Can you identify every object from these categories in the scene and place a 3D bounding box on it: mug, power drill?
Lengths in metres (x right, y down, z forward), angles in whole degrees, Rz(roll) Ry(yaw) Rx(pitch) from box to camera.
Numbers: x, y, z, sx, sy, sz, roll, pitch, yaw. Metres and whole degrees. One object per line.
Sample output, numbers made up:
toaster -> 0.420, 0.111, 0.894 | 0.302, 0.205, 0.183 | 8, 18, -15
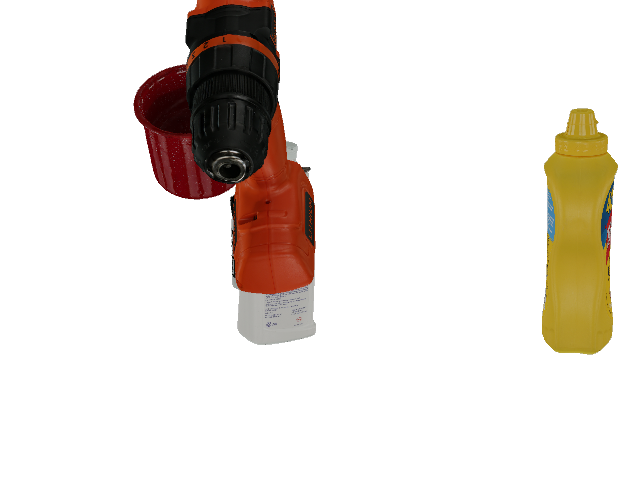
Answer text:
mug -> -0.103, -0.098, 0.912 | 0.093, 0.117, 0.081 | 12, -40, 12
power drill -> -0.040, -0.054, 0.652 | 0.057, 0.184, 0.187 | -4, -44, 4

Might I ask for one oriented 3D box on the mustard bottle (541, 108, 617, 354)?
mustard bottle -> 0.210, -0.011, 0.868 | 0.058, 0.192, 0.096 | 2, 18, 17

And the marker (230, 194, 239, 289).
marker -> -0.082, 0.001, 1.095 | 0.020, 0.121, 0.020 | 2, 41, -2

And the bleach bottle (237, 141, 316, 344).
bleach bottle -> -0.047, 0.001, 1.325 | 0.102, 0.251, 0.068 | -8, 23, -34
